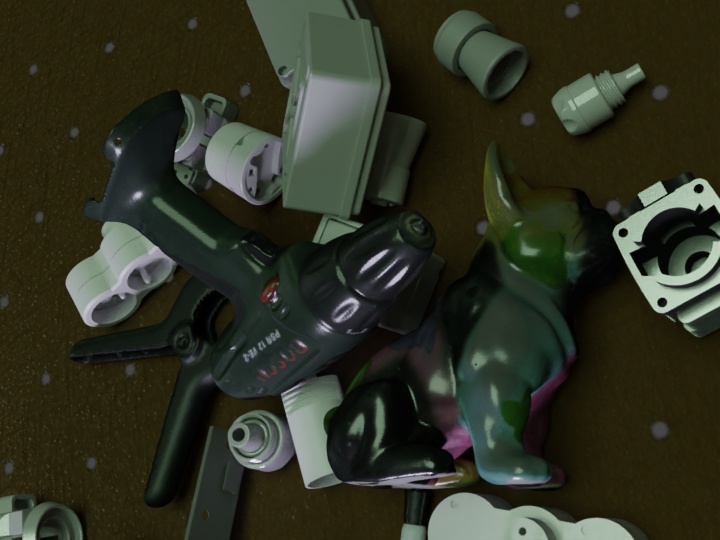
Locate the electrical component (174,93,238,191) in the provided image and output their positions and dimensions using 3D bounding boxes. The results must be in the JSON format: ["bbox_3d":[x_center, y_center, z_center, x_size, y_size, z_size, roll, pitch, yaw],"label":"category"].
[{"bbox_3d":[-0.138,-0.109,0.872,0.058,0.057,0.078,23,90,31],"label":"electrical component"}]

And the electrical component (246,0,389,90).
[{"bbox_3d":[-0.037,-0.197,0.837,0.078,0.057,0.113,-31,65,19],"label":"electrical component"}]

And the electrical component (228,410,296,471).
[{"bbox_3d":[-0.074,0.122,0.777,0.043,0.062,0.043,-5,74,19],"label":"electrical component"}]

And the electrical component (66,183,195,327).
[{"bbox_3d":[-0.188,-0.024,0.882,0.138,0.052,0.073,-42,62,14],"label":"electrical component"}]

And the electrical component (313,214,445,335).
[{"bbox_3d":[0.000,0.000,0.767,0.096,0.061,0.061,22,89,31],"label":"electrical component"}]

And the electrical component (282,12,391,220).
[{"bbox_3d":[-0.021,-0.110,0.758,0.108,0.056,0.108,-96,17,-55],"label":"electrical component"}]

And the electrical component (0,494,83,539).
[{"bbox_3d":[-0.261,0.218,0.863,0.057,0.058,0.078,-16,71,28],"label":"electrical component"}]

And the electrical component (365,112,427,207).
[{"bbox_3d":[0.021,-0.079,0.788,0.044,0.044,0.065,12,89,31],"label":"electrical component"}]

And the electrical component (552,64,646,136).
[{"bbox_3d":[0.162,-0.117,0.722,0.061,0.035,0.035,-30,66,17],"label":"electrical component"}]

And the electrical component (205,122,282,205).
[{"bbox_3d":[-0.087,-0.085,0.841,0.047,0.055,0.055,29,93,35],"label":"electrical component"}]

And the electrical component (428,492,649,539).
[{"bbox_3d":[0.105,0.171,0.662,0.138,0.074,0.052,5,81,30],"label":"electrical component"}]

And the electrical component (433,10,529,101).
[{"bbox_3d":[0.086,-0.154,0.766,0.055,0.045,0.045,44,101,30],"label":"electrical component"}]

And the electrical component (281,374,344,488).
[{"bbox_3d":[-0.028,0.110,0.768,0.043,0.043,0.081,-26,67,22],"label":"electrical component"}]
